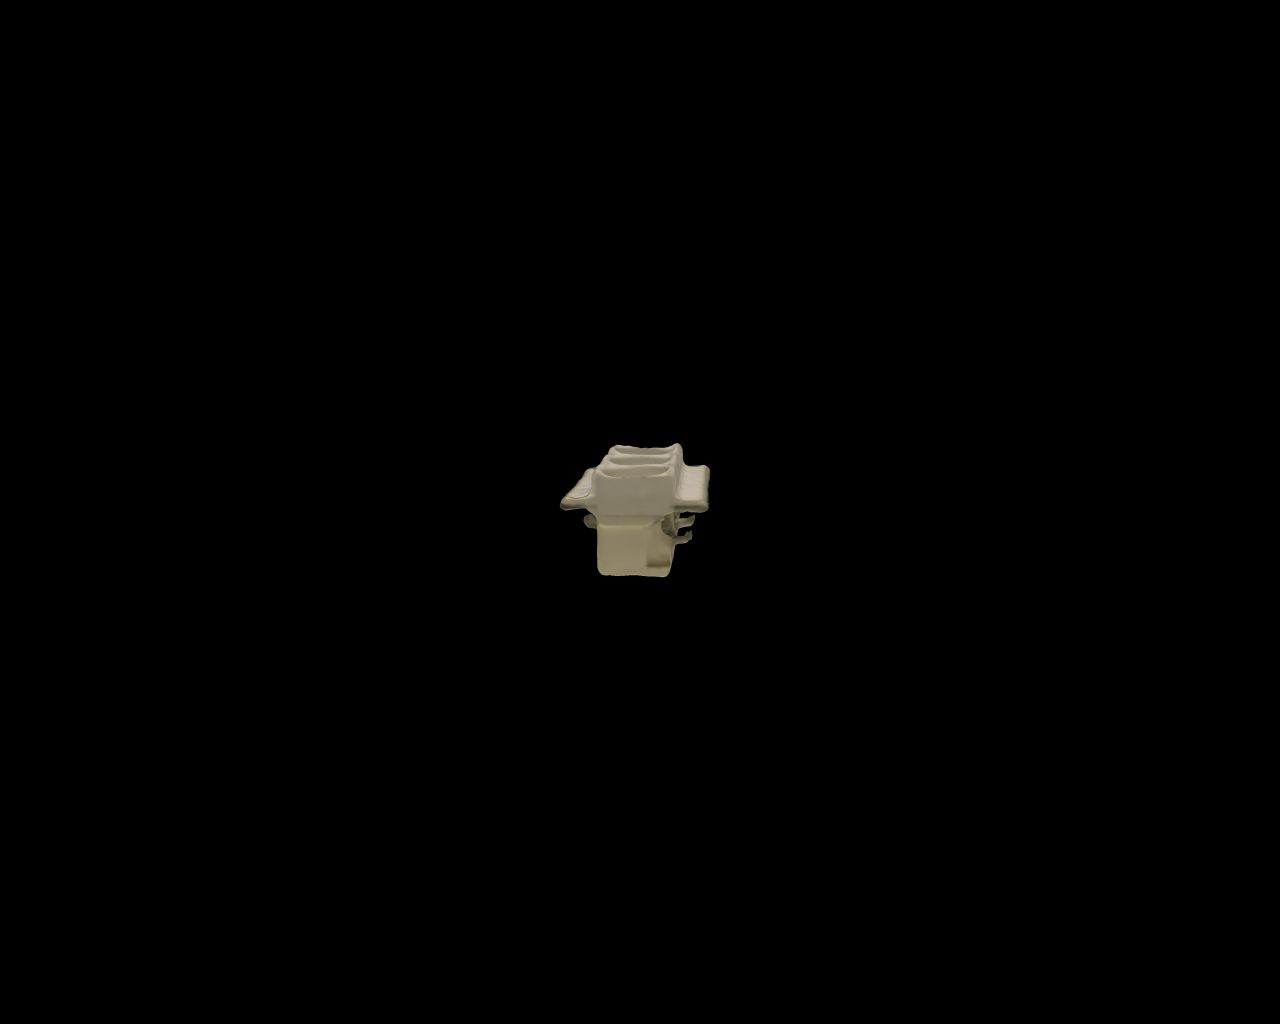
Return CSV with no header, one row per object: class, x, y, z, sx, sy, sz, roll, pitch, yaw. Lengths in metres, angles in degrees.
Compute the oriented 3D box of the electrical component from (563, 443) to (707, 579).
electrical component,0.001,-0.003,0.650,0.079,0.063,0.121,1,11,4
